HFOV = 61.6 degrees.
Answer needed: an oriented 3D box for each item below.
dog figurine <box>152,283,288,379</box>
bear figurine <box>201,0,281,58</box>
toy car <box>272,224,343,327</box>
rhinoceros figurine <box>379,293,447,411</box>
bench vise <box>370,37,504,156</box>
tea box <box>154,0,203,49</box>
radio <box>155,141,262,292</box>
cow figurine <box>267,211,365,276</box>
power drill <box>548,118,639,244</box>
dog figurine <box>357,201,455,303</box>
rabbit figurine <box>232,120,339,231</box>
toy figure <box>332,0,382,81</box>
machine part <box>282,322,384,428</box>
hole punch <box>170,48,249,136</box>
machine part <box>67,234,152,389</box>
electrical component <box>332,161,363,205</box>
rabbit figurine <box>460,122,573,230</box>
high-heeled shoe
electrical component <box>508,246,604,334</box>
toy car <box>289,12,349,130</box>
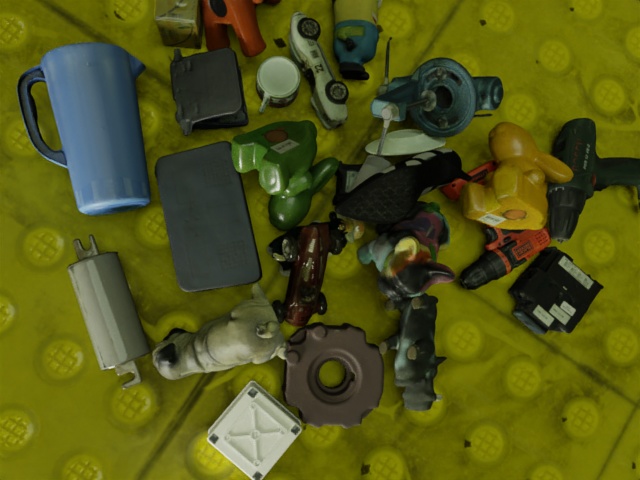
[{"bbox_3d":[-0.156,0.158,0.802,0.191,0.172,0.121,-22,77,-16],"label":"dog figurine"},{"bbox_3d":[-0.107,-0.408,0.899,0.120,0.131,0.196,16,47,28],"label":"bear figurine"},{"bbox_3d":[-0.020,0.060,0.827,0.089,0.202,0.053,-5,43,-22],"label":"toy car"},{"bbox_3d":[0.155,0.178,0.875,0.112,0.073,0.190,25,62,-47],"label":"rhinoceros figurine"},{"bbox_3d":[0.152,-0.224,0.840,0.240,0.224,0.128,-29,134,-42],"label":"bench vise"},{"bbox_3d":[-0.225,-0.415,0.879,0.068,0.098,0.169,2,83,-8],"label":"tea box"},{"bbox_3d":[-0.178,-0.032,0.863,0.131,0.073,0.229,-13,85,-7],"label":"radio"},{"bbox_3d":[-0.002,-0.005,0.869,0.167,0.098,0.068,-26,82,-8],"label":"cow figurine"},{"bbox_3d":[0.502,-0.093,0.948,0.207,0.086,0.232,6,75,-1],"label":"power drill"},{"bbox_3d":[0.151,0.013,0.827,0.108,0.219,0.191,43,82,-5],"label":"dog figurine"},{"bbox_3d":[-0.054,-0.100,0.861,0.121,0.170,0.159,26,49,29],"label":"rabbit figurine"},{"bbox_3d":[0.059,-0.367,0.919,0.089,0.082,0.180,8,86,-8],"label":"toy figure"},{"bbox_3d":[0.021,0.218,0.873,0.179,0.056,0.179,1,86,-8],"label":"machine part"},{"bbox_3d":[-0.177,-0.240,0.880,0.116,0.092,0.142,-9,89,5],"label":"hole punch"},{"bbox_3d":[-0.324,0.108,0.828,0.079,0.079,0.243,-20,87,-9],"label":"machine part"},{"bbox_3d":[0.083,-0.092,0.912,0.119,0.048,0.074,1,85,-8],"label":"electrical component"},{"bbox_3d":[0.318,-0.110,0.858,0.162,0.122,0.173,11,64,-14],"label":"rabbit figurine"},{"bbox_3d":[0.122,-0.096,0.851,0.249,0.145,0.086,-12,114,-14],"label":"high-heeled shoe"},{"bbox_3d":[0.400,0.095,0.931,0.115,0.058,0.134,42,82,0],"label":"electrical component"},{"bbox_3d":[-0.006,-0.285,0.905,0.056,0.073,0.201,-24,88,-9],"label":"toy car"}]
